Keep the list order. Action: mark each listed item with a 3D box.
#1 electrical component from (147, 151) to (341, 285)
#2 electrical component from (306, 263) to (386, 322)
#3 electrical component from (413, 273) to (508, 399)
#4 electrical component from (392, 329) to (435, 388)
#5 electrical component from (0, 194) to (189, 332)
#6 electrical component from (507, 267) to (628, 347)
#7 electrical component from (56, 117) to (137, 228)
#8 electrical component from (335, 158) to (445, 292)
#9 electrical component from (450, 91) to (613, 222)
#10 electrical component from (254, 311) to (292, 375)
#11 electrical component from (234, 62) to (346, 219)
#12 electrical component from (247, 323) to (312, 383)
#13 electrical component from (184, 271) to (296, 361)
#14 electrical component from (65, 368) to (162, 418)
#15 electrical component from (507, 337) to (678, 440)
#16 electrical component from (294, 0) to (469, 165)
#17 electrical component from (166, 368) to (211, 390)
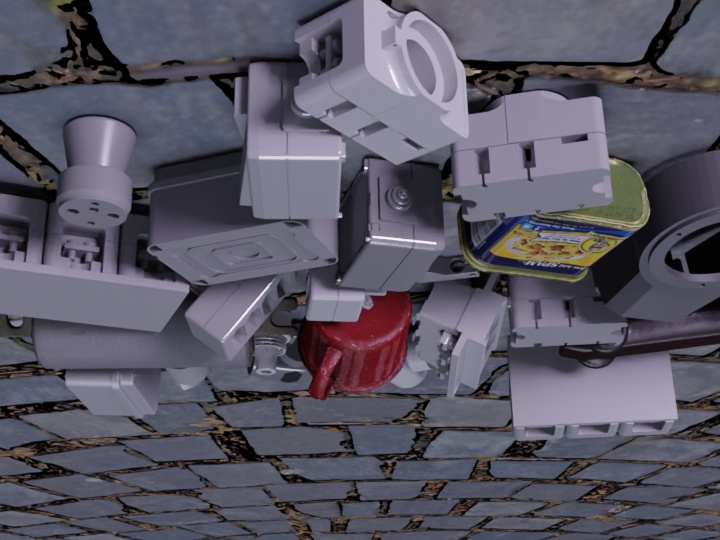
[{"bbox_3d":[-0.076,-0.036,0.711,0.113,0.057,0.078,-9,156,19],"label":"electrical component"},{"bbox_3d":[0.000,0.000,0.788,0.077,0.065,0.047,2,157,-7],"label":"electrical component"},{"bbox_3d":[0.083,0.052,0.909,0.063,0.078,0.121,24,161,12],"label":"electrical component"},{"bbox_3d":[0.046,0.077,1.001,0.079,0.044,0.077,-12,155,23],"label":"electrical component"},{"bbox_3d":[-0.205,-0.007,0.768,0.150,0.061,0.089,8,155,-21],"label":"electrical component"},{"bbox_3d":[0.166,0.027,0.872,0.089,0.055,0.050,-3,157,5],"label":"electrical component"},{"bbox_3d":[-0.161,-0.059,0.655,0.045,0.055,0.045,-1,157,0],"label":"electrical component"},{"bbox_3d":[0.024,-0.031,0.721,0.061,0.061,0.096,5,156,-15],"label":"electrical component"},{"bbox_3d":[0.101,-0.069,0.641,0.089,0.055,0.050,-7,157,13],"label":"electrical component"},{"bbox_3d":[-0.081,0.059,0.930,0.043,0.062,0.043,-1,157,0],"label":"electrical component"},{"bbox_3d":[-0.040,-0.075,0.612,0.061,0.061,0.096,0,157,-3],"label":"electrical component"},{"bbox_3d":[-0.059,0.073,0.989,0.077,0.043,0.079,6,156,-15],"label":"electrical component"},{"bbox_3d":[-0.103,0.010,0.810,0.076,0.083,0.047,35,162,13],"label":"electrical component"},{"bbox_3d":[-0.216,0.082,0.961,0.057,0.078,0.113,1,157,2],"label":"electrical component"},{"bbox_3d":[0.220,0.112,1.034,0.150,0.089,0.061,-4,157,6],"label":"electrical component"},{"bbox_3d":[0.016,-0.100,0.570,0.056,0.050,0.089,-18,152,36],"label":"electrical component"},{"bbox_3d":[-0.163,0.085,1.014,0.043,0.043,0.081,-1,157,0],"label":"electrical component"}]
